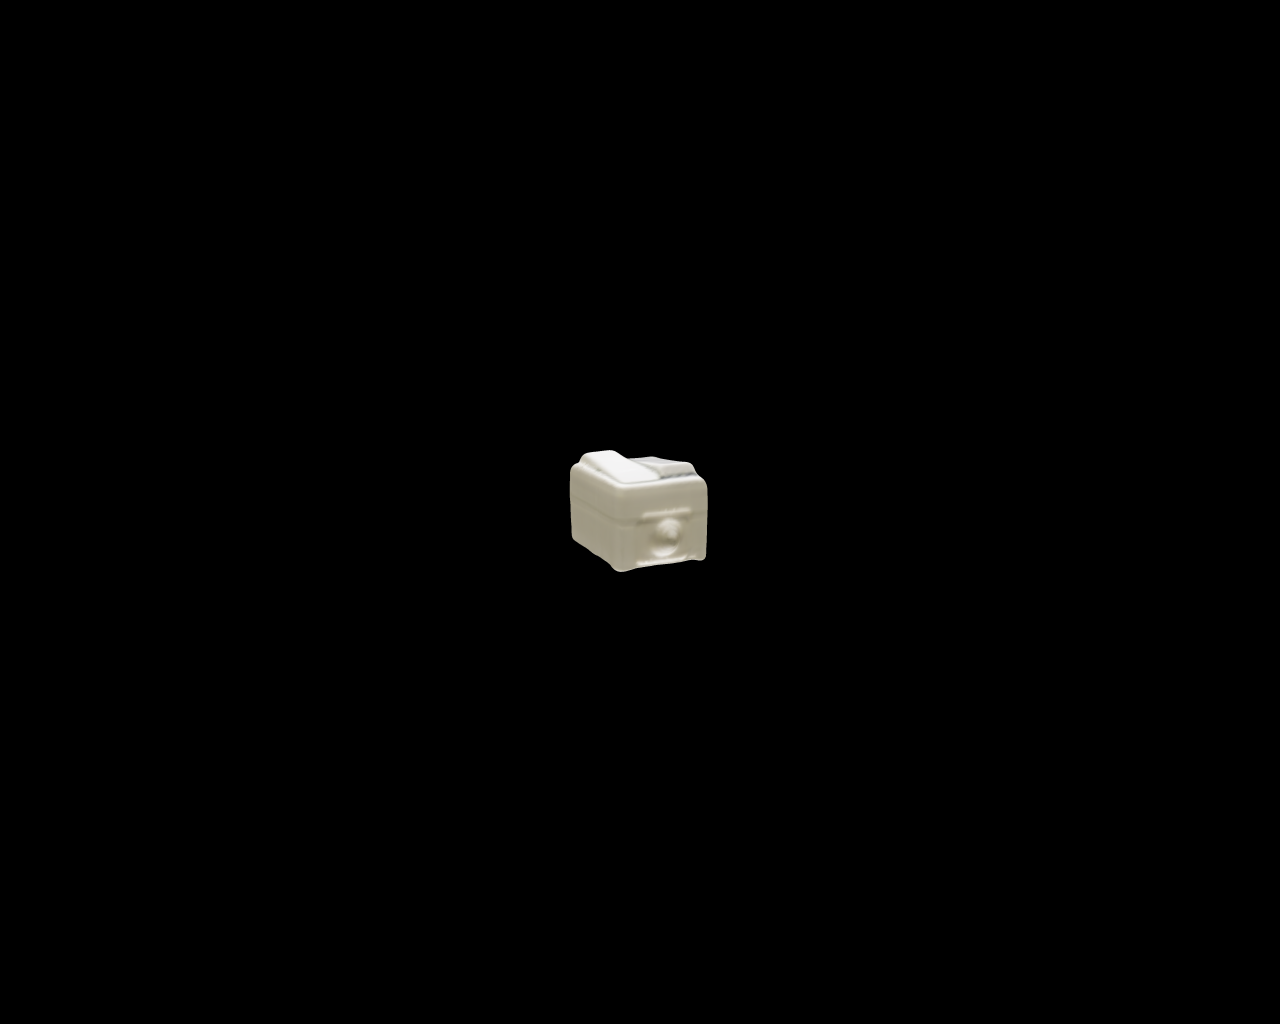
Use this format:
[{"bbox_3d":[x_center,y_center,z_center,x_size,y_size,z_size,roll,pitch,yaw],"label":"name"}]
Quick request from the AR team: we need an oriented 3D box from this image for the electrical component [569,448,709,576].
[{"bbox_3d":[0.001,-0.003,0.650,0.062,0.061,0.096,-6,15,-23],"label":"electrical component"}]
